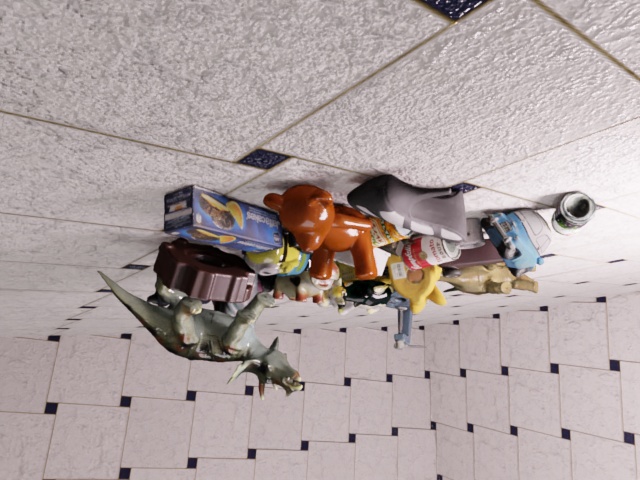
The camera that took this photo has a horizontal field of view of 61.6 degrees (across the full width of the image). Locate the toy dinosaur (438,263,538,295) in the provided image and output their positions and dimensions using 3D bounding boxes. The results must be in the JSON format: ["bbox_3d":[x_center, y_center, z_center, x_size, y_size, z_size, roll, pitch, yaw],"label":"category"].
[{"bbox_3d":[0.411,0.099,1.410,0.471,0.105,0.199,11,163,-34],"label":"toy dinosaur"}]

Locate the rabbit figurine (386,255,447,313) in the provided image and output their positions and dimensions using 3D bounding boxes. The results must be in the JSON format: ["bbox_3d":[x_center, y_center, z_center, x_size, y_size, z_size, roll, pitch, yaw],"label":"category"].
[{"bbox_3d":[0.233,0.079,1.224,0.122,0.162,0.173,-22,179,17],"label":"rabbit figurine"}]

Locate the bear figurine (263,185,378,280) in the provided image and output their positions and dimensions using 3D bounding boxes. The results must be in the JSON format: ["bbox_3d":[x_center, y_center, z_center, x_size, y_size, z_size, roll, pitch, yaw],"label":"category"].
[{"bbox_3d":[0.005,-0.008,0.794,0.120,0.132,0.195,-3,174,24],"label":"bear figurine"}]

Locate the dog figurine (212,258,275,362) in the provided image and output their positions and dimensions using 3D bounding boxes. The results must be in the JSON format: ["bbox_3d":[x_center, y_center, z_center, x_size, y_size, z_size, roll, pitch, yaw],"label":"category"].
[{"bbox_3d":[-0.178,0.149,1.168,0.109,0.219,0.191,5,171,25],"label":"dog figurine"}]

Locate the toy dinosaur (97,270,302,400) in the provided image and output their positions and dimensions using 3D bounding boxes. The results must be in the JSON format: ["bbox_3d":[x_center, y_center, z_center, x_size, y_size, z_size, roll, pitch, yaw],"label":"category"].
[{"bbox_3d":[-0.220,0.174,1.009,0.405,0.192,0.131,19,-155,-8],"label":"toy dinosaur"}]

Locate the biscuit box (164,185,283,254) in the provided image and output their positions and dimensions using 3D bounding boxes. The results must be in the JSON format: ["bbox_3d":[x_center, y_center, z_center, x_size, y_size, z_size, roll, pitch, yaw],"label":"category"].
[{"bbox_3d":[-0.138,-0.025,0.812,0.063,0.059,0.202,-13,164,32],"label":"biscuit box"}]

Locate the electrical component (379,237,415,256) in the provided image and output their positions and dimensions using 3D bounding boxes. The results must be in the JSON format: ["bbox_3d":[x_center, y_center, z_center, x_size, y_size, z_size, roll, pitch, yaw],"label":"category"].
[{"bbox_3d":[0.139,0.002,1.053,0.078,0.045,0.102,21,175,26],"label":"electrical component"}]

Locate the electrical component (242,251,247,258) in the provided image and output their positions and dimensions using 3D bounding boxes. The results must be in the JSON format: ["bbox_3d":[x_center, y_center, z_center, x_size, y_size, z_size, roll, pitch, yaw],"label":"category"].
[{"bbox_3d":[-0.127,0.023,1.092,0.063,0.021,0.094,-1,167,-11],"label":"electrical component"}]

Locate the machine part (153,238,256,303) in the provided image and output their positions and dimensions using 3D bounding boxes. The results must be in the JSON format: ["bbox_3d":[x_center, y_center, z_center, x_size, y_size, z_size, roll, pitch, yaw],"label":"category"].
[{"bbox_3d":[-0.201,0.053,0.946,0.179,0.056,0.179,19,-169,-4],"label":"machine part"}]

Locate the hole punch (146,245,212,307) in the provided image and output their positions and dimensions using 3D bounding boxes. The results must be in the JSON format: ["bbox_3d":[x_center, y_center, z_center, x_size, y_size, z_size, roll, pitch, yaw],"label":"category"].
[{"bbox_3d":[-0.265,0.067,1.057,0.142,0.116,0.092,1,157,-22],"label":"hole punch"}]

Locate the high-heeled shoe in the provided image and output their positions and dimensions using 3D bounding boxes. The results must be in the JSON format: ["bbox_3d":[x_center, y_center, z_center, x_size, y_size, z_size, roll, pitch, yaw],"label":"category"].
[{"bbox_3d":[0.142,-0.038,0.816,0.145,0.086,0.248,-5,163,21],"label":"high-heeled shoe"}]

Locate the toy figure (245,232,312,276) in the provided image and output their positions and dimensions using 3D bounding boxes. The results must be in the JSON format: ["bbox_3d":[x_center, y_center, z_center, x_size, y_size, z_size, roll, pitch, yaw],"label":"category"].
[{"bbox_3d":[-0.074,0.022,0.990,0.082,0.089,0.180,-16,171,24],"label":"toy figure"}]

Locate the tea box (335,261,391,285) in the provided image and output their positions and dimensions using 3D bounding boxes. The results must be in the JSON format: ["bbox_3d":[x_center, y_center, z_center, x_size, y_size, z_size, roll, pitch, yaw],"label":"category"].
[{"bbox_3d":[0.120,0.070,1.267,0.169,0.068,0.098,8,162,-43],"label":"tea box"}]

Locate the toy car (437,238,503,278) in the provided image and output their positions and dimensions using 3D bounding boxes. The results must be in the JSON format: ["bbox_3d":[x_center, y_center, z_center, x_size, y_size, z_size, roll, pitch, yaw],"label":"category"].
[{"bbox_3d":[0.339,0.026,1.110,0.202,0.089,0.053,-8,166,8],"label":"toy car"}]

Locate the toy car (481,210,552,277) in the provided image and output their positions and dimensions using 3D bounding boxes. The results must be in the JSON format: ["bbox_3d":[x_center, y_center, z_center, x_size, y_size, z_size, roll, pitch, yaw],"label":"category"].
[{"bbox_3d":[0.366,-0.009,0.984,0.103,0.109,0.161,-32,147,13],"label":"toy car"}]

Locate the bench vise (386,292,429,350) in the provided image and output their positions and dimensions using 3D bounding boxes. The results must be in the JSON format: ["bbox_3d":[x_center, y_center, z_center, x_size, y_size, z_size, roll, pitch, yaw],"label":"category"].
[{"bbox_3d":[0.226,0.181,1.439,0.129,0.240,0.223,-6,151,24],"label":"bench vise"}]

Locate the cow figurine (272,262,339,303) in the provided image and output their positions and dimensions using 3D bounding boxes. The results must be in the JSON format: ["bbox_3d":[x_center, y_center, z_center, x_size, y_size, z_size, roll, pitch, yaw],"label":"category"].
[{"bbox_3d":[-0.026,0.070,1.135,0.085,0.127,0.195,6,173,-33],"label":"cow figurine"}]

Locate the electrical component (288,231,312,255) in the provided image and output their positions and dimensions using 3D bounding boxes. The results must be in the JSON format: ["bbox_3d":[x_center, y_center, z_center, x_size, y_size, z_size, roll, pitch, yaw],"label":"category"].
[{"bbox_3d":[-0.002,-0.003,0.976,0.075,0.047,0.119,-9,164,20],"label":"electrical component"}]

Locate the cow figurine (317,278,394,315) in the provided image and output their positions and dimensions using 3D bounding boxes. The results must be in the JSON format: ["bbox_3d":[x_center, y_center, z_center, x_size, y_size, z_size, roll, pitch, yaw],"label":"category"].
[{"bbox_3d":[0.076,0.121,1.181,0.167,0.068,0.098,3,158,-28],"label":"cow figurine"}]
